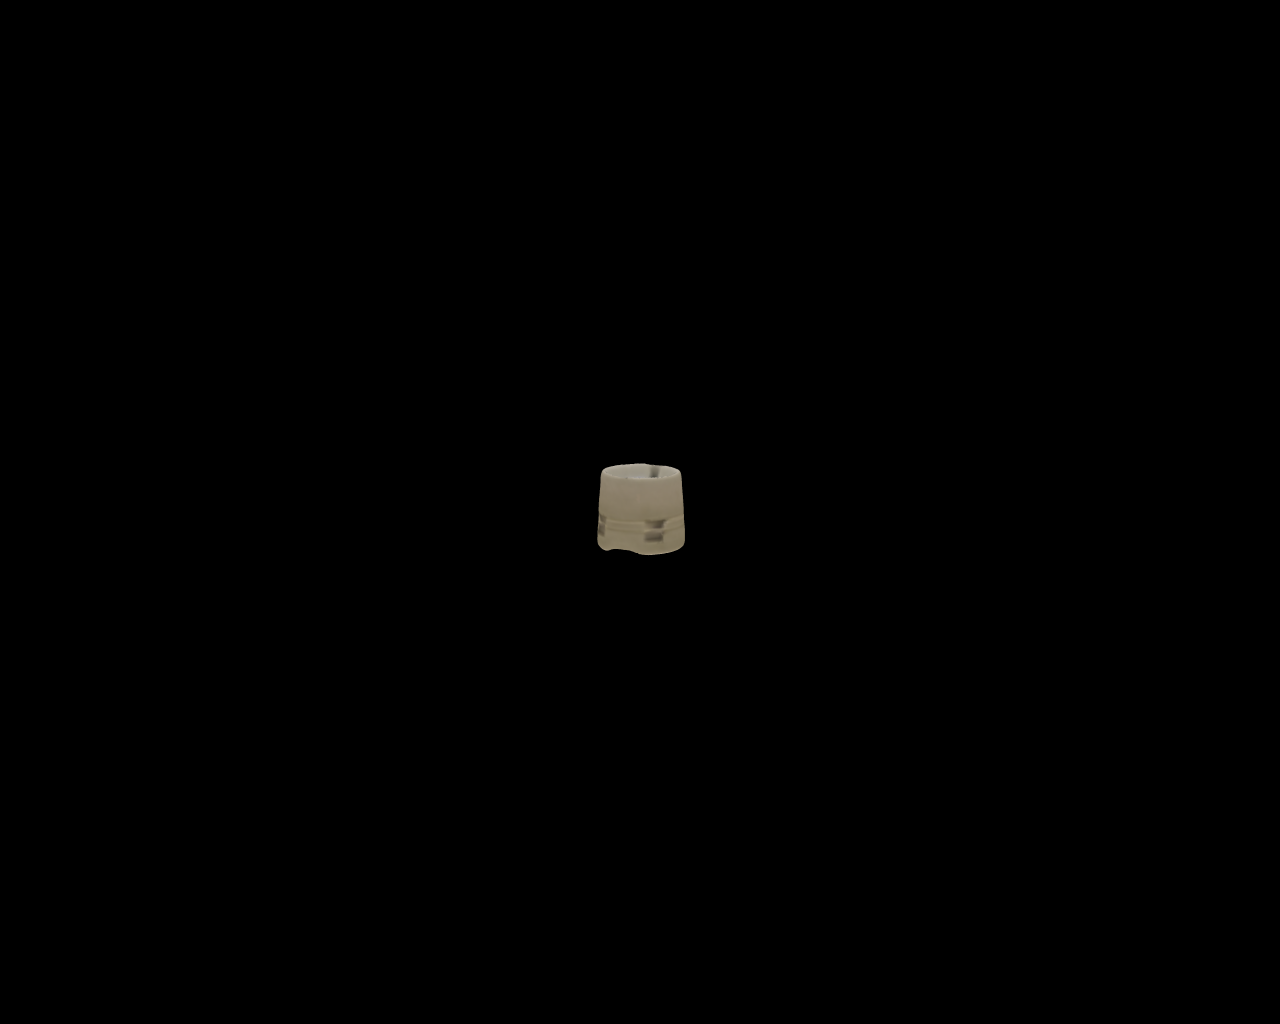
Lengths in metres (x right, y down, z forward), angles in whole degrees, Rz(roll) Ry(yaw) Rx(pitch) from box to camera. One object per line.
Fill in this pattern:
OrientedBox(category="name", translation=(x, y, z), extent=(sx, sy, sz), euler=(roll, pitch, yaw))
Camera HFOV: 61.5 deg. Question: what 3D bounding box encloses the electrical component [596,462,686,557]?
OrientedBox(category="electrical component", translation=(0.001, -0.003, 0.650), extent=(0.055, 0.047, 0.055), euler=(0, 13, 0))
